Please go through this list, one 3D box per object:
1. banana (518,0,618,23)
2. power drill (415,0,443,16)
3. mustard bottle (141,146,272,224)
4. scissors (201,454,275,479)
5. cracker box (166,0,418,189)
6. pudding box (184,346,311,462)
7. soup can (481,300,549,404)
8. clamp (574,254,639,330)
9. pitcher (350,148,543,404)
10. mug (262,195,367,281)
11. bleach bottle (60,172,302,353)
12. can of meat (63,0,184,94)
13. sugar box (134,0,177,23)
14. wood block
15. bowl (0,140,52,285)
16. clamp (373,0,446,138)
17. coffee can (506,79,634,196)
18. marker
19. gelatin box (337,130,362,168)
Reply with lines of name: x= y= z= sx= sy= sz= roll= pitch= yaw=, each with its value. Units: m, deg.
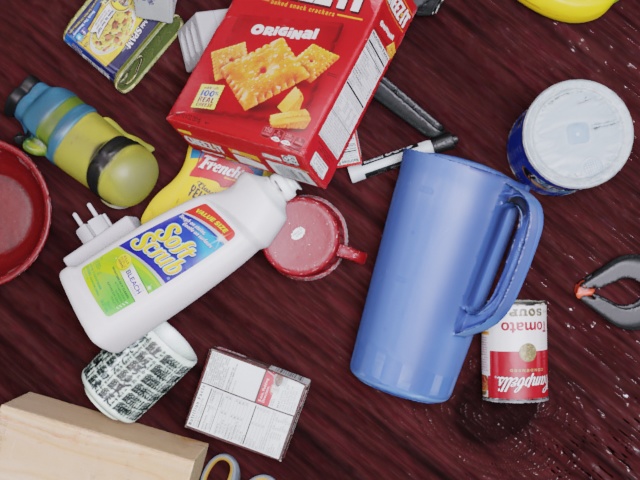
banana: x=0.224 y=-0.280 z=1.121 sx=0.198 sy=0.037 sz=0.069 roll=30 pitch=77 yaw=3
power drill: x=0.082 y=-0.348 z=1.118 sx=0.184 sy=0.057 sz=0.187 roll=31 pitch=91 yaw=4
mustard bottle: x=-0.100 y=-0.072 z=1.127 sx=0.096 sy=0.058 sz=0.191 roll=33 pitch=91 yaw=6
scissors: x=-0.094 y=0.330 z=1.142 sx=0.096 sy=0.016 sz=0.202 roll=3 pitch=90 yaw=4
cracker box: x=-0.027 y=-0.173 z=1.038 sx=0.164 sy=0.072 sz=0.213 roll=19 pitch=74 yaw=29
pudding box: x=-0.077 y=0.173 z=1.132 sx=0.113 sy=0.039 sz=0.090 roll=20 pitch=91 yaw=6
soup can: x=0.201 y=0.113 z=1.100 sx=0.068 sy=0.068 sz=0.102 roll=-1 pitch=88 yaw=4
clamp: x=0.354 y=0.045 z=1.104 sx=0.171 sy=0.039 sz=0.120 roll=10 pitch=89 yaw=4
pitcher: x=0.121 y=0.038 z=1.071 sx=0.145 sy=0.149 sz=0.243 roll=17 pitch=94 yaw=1
mug: x=-0.007 y=0.001 z=1.107 sx=0.117 sy=0.081 sz=0.093 roll=22 pitch=91 yaw=4
bleach bottle: x=-0.132 y=0.004 z=1.061 sx=0.251 sy=0.068 sz=0.103 roll=-35 pitch=64 yaw=6
can of meat: x=-0.211 y=-0.223 z=1.137 sx=0.084 sy=0.057 sz=0.102 roll=40 pitch=91 yaw=6
sugar box: x=-0.154 y=-0.322 z=1.088 sx=0.048 sy=0.093 sz=0.176 roll=12 pitch=69 yaw=-2
wood block: x=-0.233 y=0.235 z=1.116 sx=0.206 sy=0.091 sz=0.090 roll=16 pitch=91 yaw=3
bowl: x=-0.359 y=-0.028 z=1.145 sx=0.162 sy=0.055 sz=0.162 roll=0 pitch=89 yaw=4
clamp: x=0.039 y=-0.184 z=1.118 sx=0.210 sy=0.036 sz=0.164 roll=-1 pitch=106 yaw=16
coffee can: x=0.245 y=-0.098 z=1.062 sx=0.103 sy=0.140 sz=0.103 roll=0 pitch=89 yaw=4
marker: x=0.089 y=-0.088 z=1.133 sx=0.121 sy=0.020 sz=0.020 roll=-18 pitch=88 yaw=3
gelatin box: x=0.001 y=-0.117 z=1.118 sx=0.073 sy=0.030 sz=0.089 roll=-10 pitch=115 yaw=7
